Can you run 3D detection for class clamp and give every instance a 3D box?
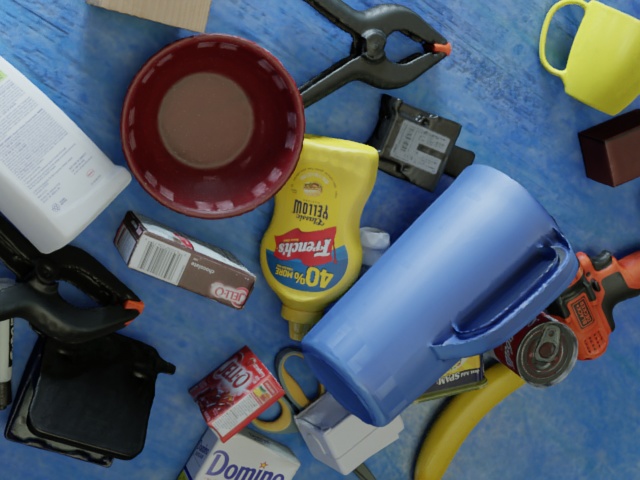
[{"bbox_3d":[-0.247,0.027,0.912,0.209,0.164,0.036,16,138,-40],"label":"clamp"},{"bbox_3d":[0.038,-0.188,0.978,0.171,0.039,0.120,-12,112,-22],"label":"clamp"}]

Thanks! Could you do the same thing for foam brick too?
[{"bbox_3d":[0.313,-0.095,1.089,0.078,0.053,0.051,-22,110,-11],"label":"foam brick"}]

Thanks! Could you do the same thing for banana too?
[{"bbox_3d":[0.161,0.185,1.119,0.198,0.037,0.069,-42,114,-4],"label":"banana"}]

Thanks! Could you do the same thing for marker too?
[{"bbox_3d":[-0.283,0.094,0.953,0.020,0.020,0.121,1,104,-19],"label":"marker"}]

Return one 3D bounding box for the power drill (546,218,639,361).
[{"bbox_3d":[0.307,0.012,1.114,0.187,0.057,0.184,-31,115,-6],"label":"power drill"}]

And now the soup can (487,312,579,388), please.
[{"bbox_3d":[0.204,0.099,1.075,0.068,0.102,0.068,-5,106,-18],"label":"soup can"}]

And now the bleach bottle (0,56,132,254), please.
[{"bbox_3d":[-0.274,-0.111,0.874,0.250,0.068,0.102,50,54,-17],"label":"bleach bottle"}]

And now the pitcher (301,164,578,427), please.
[{"bbox_3d":[0.107,0.056,0.968,0.242,0.149,0.145,-42,79,-15],"label":"pitcher"}]

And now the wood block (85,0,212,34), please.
[{"bbox_3d":[-0.123,-0.282,0.871,0.090,0.090,0.206,10,100,-21],"label":"wood block"}]

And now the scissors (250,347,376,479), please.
[{"bbox_3d":[-0.010,0.202,1.076,0.096,0.016,0.201,-28,110,-13],"label":"scissors"}]

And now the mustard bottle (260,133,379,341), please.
[{"bbox_3d":[-0.007,0.001,0.992,0.096,0.058,0.192,12,104,13],"label":"mustard bottle"}]

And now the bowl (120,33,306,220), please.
[{"bbox_3d":[-0.097,-0.102,0.941,0.162,0.055,0.162,-3,104,-13],"label":"bowl"}]

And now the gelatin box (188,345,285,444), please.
[{"bbox_3d":[-0.079,0.142,0.997,0.073,0.089,0.030,-38,111,-7],"label":"gelatin box"}]

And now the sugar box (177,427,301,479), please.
[{"bbox_3d":[-0.104,0.269,1.047,0.093,0.048,0.176,30,95,-23],"label":"sugar box"}]

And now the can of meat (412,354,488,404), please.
[{"bbox_3d":[0.115,0.110,1.073,0.102,0.057,0.084,-10,105,-17],"label":"can of meat"}]

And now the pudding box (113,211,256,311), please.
[{"bbox_3d":[-0.121,0.018,0.950,0.113,0.090,0.039,25,93,-22],"label":"pudding box"}]
